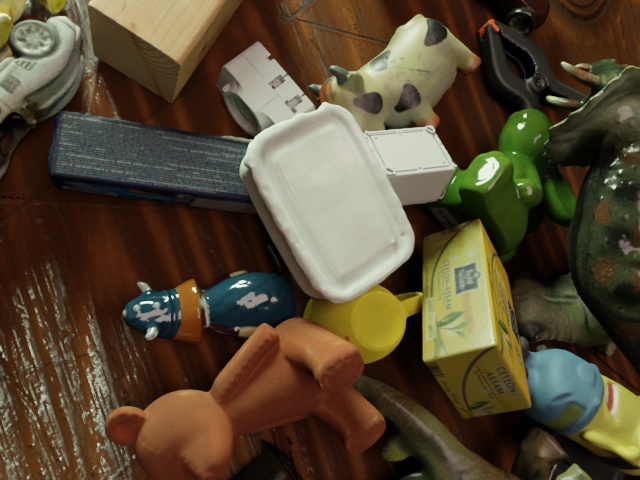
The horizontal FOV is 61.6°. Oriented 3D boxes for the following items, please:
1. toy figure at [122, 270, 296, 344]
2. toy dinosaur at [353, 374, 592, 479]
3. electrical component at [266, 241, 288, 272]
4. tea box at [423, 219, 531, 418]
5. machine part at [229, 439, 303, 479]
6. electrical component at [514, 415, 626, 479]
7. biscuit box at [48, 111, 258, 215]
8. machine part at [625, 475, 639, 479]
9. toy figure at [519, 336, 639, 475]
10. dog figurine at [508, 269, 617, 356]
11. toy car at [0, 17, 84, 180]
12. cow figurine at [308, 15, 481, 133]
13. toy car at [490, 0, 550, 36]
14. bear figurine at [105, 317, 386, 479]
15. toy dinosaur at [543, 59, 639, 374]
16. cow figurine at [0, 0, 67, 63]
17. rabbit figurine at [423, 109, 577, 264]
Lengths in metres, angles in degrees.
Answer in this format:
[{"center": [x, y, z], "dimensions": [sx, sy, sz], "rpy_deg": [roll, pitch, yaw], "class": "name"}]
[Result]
[{"center": [-0.100, 0.065, 0.500], "dimensions": [0.154, 0.064, 0.057], "rpy_deg": [-6, 120, -16], "class": "toy figure"}, {"center": [0.174, 0.279, 0.512], "dimensions": [0.198, 0.105, 0.471], "rpy_deg": [-38, 80, 0], "class": "toy dinosaur"}, {"center": [-0.001, -0.002, 0.552], "dimensions": [0.119, 0.048, 0.074], "rpy_deg": [-29, 91, -22], "class": "electrical component"}, {"center": [0.148, 0.072, 0.525], "dimensions": [0.098, 0.068, 0.170], "rpy_deg": [53, 29, -31], "class": "tea box"}, {"center": [-0.075, 0.253, 0.488], "dimensions": [0.084, 0.039, 0.139], "rpy_deg": [42, 72, 0], "class": "machine part"}, {"center": [0.293, 0.228, 0.614], "dimensions": [0.115, 0.058, 0.134], "rpy_deg": [36, 70, -8], "class": "electrical component"}, {"center": [-0.142, -0.069, 0.506], "dimensions": [0.203, 0.059, 0.062], "rpy_deg": [7, 80, -19], "class": "biscuit box"}, {"center": [0.466, 0.299, 0.649], "dimensions": [0.201, 0.087, 0.201], "rpy_deg": [11, 78, -16], "class": "machine part"}, {"center": [0.266, 0.167, 0.544], "dimensions": [0.180, 0.089, 0.082], "rpy_deg": [27, 74, 2], "class": "toy figure"}, {"center": [0.301, 0.049, 0.614], "dimensions": [0.190, 0.121, 0.172], "rpy_deg": [20, 74, -15], "class": "dog figurine"}, {"center": [-0.270, -0.108, 0.460], "dimensions": [0.056, 0.073, 0.202], "rpy_deg": [35, 71, -8], "class": "toy car"}, {"center": [0.076, -0.169, 0.590], "dimensions": [0.127, 0.085, 0.195], "rpy_deg": [43, 72, -15], "class": "cow figurine"}, {"center": [0.214, -0.343, 0.686], "dimensions": [0.202, 0.053, 0.089], "rpy_deg": [32, 67, -17], "class": "toy car"}, {"center": [-0.064, 0.151, 0.453], "dimensions": [0.196, 0.132, 0.120], "rpy_deg": [-30, 122, -22], "class": "bear figurine"}, {"center": [0.310, -0.004, 0.528], "dimensions": [0.192, 0.131, 0.404], "rpy_deg": [5, 87, 6], "class": "toy dinosaur"}, {"center": [-0.286, -0.243, 0.484], "dimensions": [0.098, 0.068, 0.167], "rpy_deg": [27, 72, -8], "class": "cow figurine"}, {"center": [0.224, -0.068, 0.605], "dimensions": [0.159, 0.121, 0.170], "rpy_deg": [44, 73, -14], "class": "rabbit figurine"}]
